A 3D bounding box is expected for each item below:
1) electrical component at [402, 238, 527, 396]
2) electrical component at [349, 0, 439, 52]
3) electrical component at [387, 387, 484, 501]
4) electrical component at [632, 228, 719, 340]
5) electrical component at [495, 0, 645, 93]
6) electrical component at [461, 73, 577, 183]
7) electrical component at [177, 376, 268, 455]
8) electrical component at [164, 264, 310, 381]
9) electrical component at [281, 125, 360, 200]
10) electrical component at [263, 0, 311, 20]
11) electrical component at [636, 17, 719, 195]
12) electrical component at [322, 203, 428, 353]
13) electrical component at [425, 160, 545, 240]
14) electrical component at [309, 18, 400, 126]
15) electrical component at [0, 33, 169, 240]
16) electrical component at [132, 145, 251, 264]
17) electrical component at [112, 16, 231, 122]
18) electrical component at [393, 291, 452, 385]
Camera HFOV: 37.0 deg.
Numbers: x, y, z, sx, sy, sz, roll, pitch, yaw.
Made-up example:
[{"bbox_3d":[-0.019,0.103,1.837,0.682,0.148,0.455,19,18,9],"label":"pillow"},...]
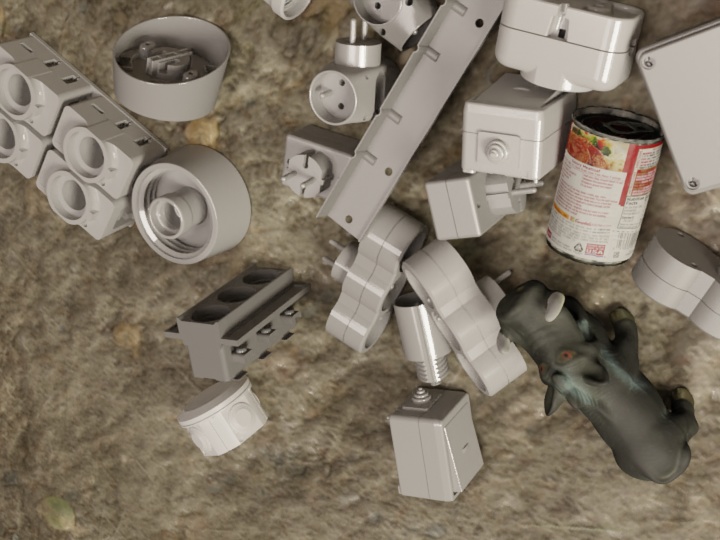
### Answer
[{"bbox_3d":[0.100,0.030,0.890,0.074,0.052,0.138,-35,107,-8],"label":"electrical component"},{"bbox_3d":[0.034,-0.224,0.829,0.077,0.044,0.079,49,121,5],"label":"electrical component"},{"bbox_3d":[0.068,0.149,0.957,0.061,0.062,0.096,2,111,30],"label":"electrical component"},{"bbox_3d":[0.275,0.009,0.781,0.138,0.052,0.073,34,123,13],"label":"electrical component"},{"bbox_3d":[0.150,-0.166,0.779,0.095,0.054,0.059,20,119,22],"label":"electrical component"},{"bbox_3d":[0.116,-0.106,0.797,0.062,0.096,0.061,12,116,26],"label":"electrical component"},{"bbox_3d":[-0.136,0.144,1.065,0.080,0.080,0.051,-23,103,35],"label":"electrical component"},{"bbox_3d":[-0.108,0.048,0.981,0.079,0.121,0.063,5,115,29],"label":"electrical component"},{"bbox_3d":[-0.038,-0.084,0.910,0.066,0.077,0.047,21,119,22],"label":"electrical component"},{"bbox_3d":[-0.067,-0.235,0.887,0.046,0.040,0.040,40,125,18],"label":"electrical component"},{"bbox_3d":[0.261,-0.120,0.731,0.109,0.056,0.108,-17,101,35],"label":"electrical component"},{"bbox_3d":[0.000,0.000,0.939,0.074,0.052,0.138,32,123,15],"label":"electrical component"},{"bbox_3d":[0.105,-0.061,0.832,0.076,0.083,0.047,-5,108,32],"label":"electrical component"},{"bbox_3d":[-0.002,-0.162,0.856,0.043,0.077,0.079,14,115,26],"label":"electrical component"},{"bbox_3d":[-0.291,-0.129,1.051,0.186,0.060,0.105,40,125,10],"label":"electrical component"},{"bbox_3d":[-0.164,-0.057,1.006,0.108,0.060,0.108,12,116,26],"label":"electrical component"},{"bbox_3d":[-0.166,-0.175,0.938,0.099,0.099,0.064,28,128,18],"label":"electrical component"},{"bbox_3d":[0.058,0.062,0.937,0.043,0.043,0.081,-3,109,32],"label":"electrical component"}]
